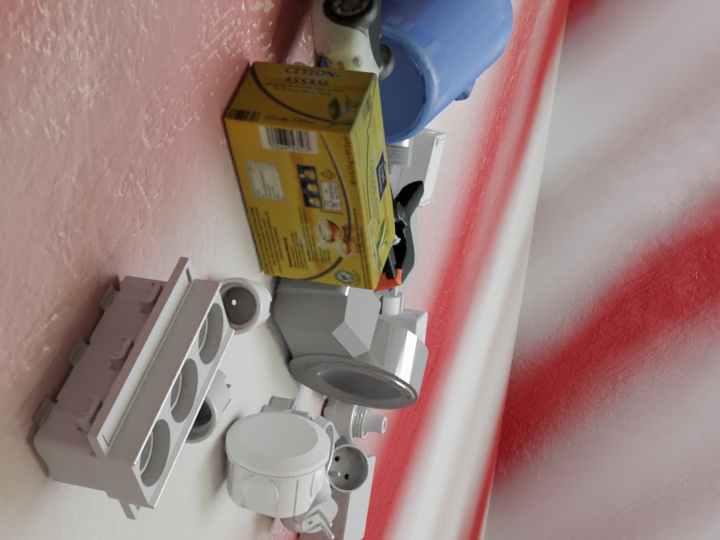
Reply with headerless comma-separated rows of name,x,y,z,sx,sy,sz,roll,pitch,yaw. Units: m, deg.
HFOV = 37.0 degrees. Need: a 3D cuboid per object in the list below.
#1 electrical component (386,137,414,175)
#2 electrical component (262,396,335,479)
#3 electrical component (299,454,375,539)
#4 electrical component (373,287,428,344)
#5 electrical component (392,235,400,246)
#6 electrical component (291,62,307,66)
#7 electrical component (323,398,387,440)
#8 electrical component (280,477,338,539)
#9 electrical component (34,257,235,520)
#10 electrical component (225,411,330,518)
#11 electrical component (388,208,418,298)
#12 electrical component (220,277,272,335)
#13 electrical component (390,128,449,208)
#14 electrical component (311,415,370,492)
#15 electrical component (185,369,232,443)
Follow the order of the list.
electrical component,0.035,-0.141,1.125,0.043,0.043,0.081,-20,117,-74
electrical component,-0.056,0.149,0.909,0.058,0.057,0.078,78,24,-53
electrical component,-0.023,0.232,1.097,0.100,0.048,0.099,17,81,-75
electrical component,0.025,0.042,1.109,0.047,0.083,0.075,-34,131,-71
electrical component,-0.001,-0.036,0.977,0.081,0.063,0.042,-42,174,15
electrical component,-0.041,-0.127,0.838,0.081,0.043,0.043,66,35,-64
electrical component,-0.005,0.153,1.098,0.043,0.062,0.043,8,90,-76
electrical component,-0.045,0.204,0.951,0.044,0.079,0.077,-26,136,-21
electrical component,-0.122,0.061,0.590,0.078,0.063,0.121,82,21,-47
electrical component,-0.065,0.149,0.832,0.080,0.080,0.051,-53,154,-62
electrical component,0.028,-0.020,1.156,0.099,0.048,0.099,-65,158,-49
electrical component,-0.084,0.025,0.768,0.046,0.040,0.040,-3,100,-82
electrical component,0.054,-0.111,1.194,0.062,0.061,0.096,-34,138,-71
electrical component,-0.033,0.168,1.006,0.079,0.044,0.077,62,-22,-3
electrical component,-0.107,0.088,0.714,0.046,0.040,0.040,-56,151,-72
